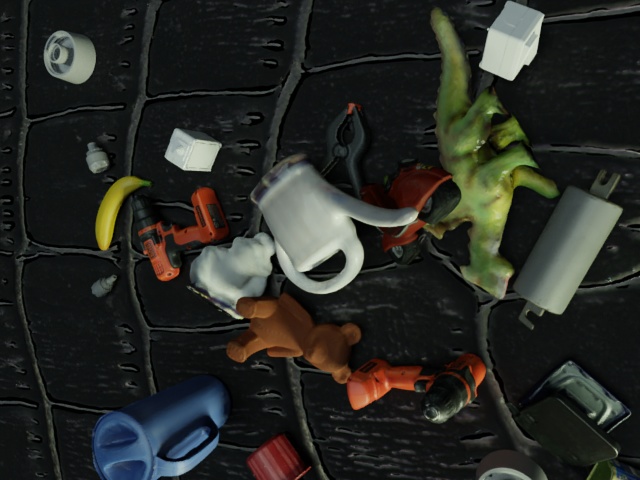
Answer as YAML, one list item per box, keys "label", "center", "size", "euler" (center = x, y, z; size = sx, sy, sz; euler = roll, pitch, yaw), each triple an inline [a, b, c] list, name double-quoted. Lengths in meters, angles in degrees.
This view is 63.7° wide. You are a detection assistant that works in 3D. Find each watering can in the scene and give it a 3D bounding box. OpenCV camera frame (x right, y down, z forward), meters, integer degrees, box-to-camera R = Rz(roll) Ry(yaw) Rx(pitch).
- label: "watering can"
  center: [0.002, -0.041, 0.805]
  size: [0.105, 0.226, 0.341]
  euler: [-27, -10, -36]

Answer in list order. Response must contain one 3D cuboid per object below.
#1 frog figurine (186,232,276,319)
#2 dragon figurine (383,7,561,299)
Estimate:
- label: "frog figurine"
  center: [-0.155, 0.050, 0.944]
  size: [0.137, 0.162, 0.121]
  euler: [31, -19, 1]
- label: "dragon figurine"
  center: [0.192, -0.111, 0.773]
  size: [0.239, 0.414, 0.123]
  euler: [-34, -13, 30]
